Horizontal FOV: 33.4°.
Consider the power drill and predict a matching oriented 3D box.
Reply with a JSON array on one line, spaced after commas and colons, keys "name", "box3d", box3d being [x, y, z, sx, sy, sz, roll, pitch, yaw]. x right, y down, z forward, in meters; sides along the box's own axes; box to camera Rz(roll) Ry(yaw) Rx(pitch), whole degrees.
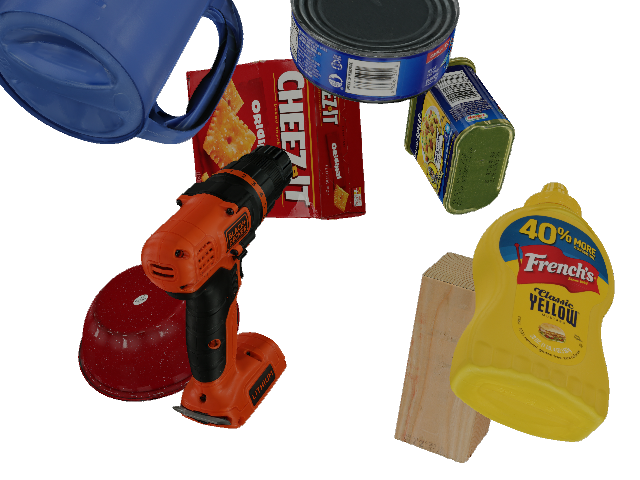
[{"name": "power drill", "box3d": [-0.068, 0.035, 0.830, 0.057, 0.188, 0.184, 10, 32, 25]}]

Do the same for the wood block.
[{"name": "wood block", "box3d": [0.154, 0.131, 1.206, 0.090, 0.206, 0.090, 17, 23, 22]}]

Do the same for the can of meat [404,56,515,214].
[{"name": "can of meat", "box3d": [0.114, -0.084, 0.881, 0.057, 0.084, 0.102, -12, -41, -15]}]

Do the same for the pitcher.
[{"name": "pitcher", "box3d": [-0.138, -0.197, 0.843, 0.145, 0.242, 0.149, 8, -36, 26]}]

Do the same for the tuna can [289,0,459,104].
[{"name": "tuna can", "box3d": [0.027, -0.109, 0.549, 0.086, 0.086, 0.034, 0, -43, -4]}]

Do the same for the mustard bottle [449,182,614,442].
[{"name": "mustard bottle", "box3d": [0.147, 0.033, 0.707, 0.096, 0.191, 0.058, 21, -41, -4]}]

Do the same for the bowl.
[{"name": "bowl", "box3d": [-0.161, 0.072, 1.004, 0.162, 0.055, 0.162, -10, 43, 9]}]

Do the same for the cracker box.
[{"name": "cracker box", "box3d": [-0.053, -0.107, 1.135, 0.071, 0.164, 0.214, -10, 10, -40]}]
